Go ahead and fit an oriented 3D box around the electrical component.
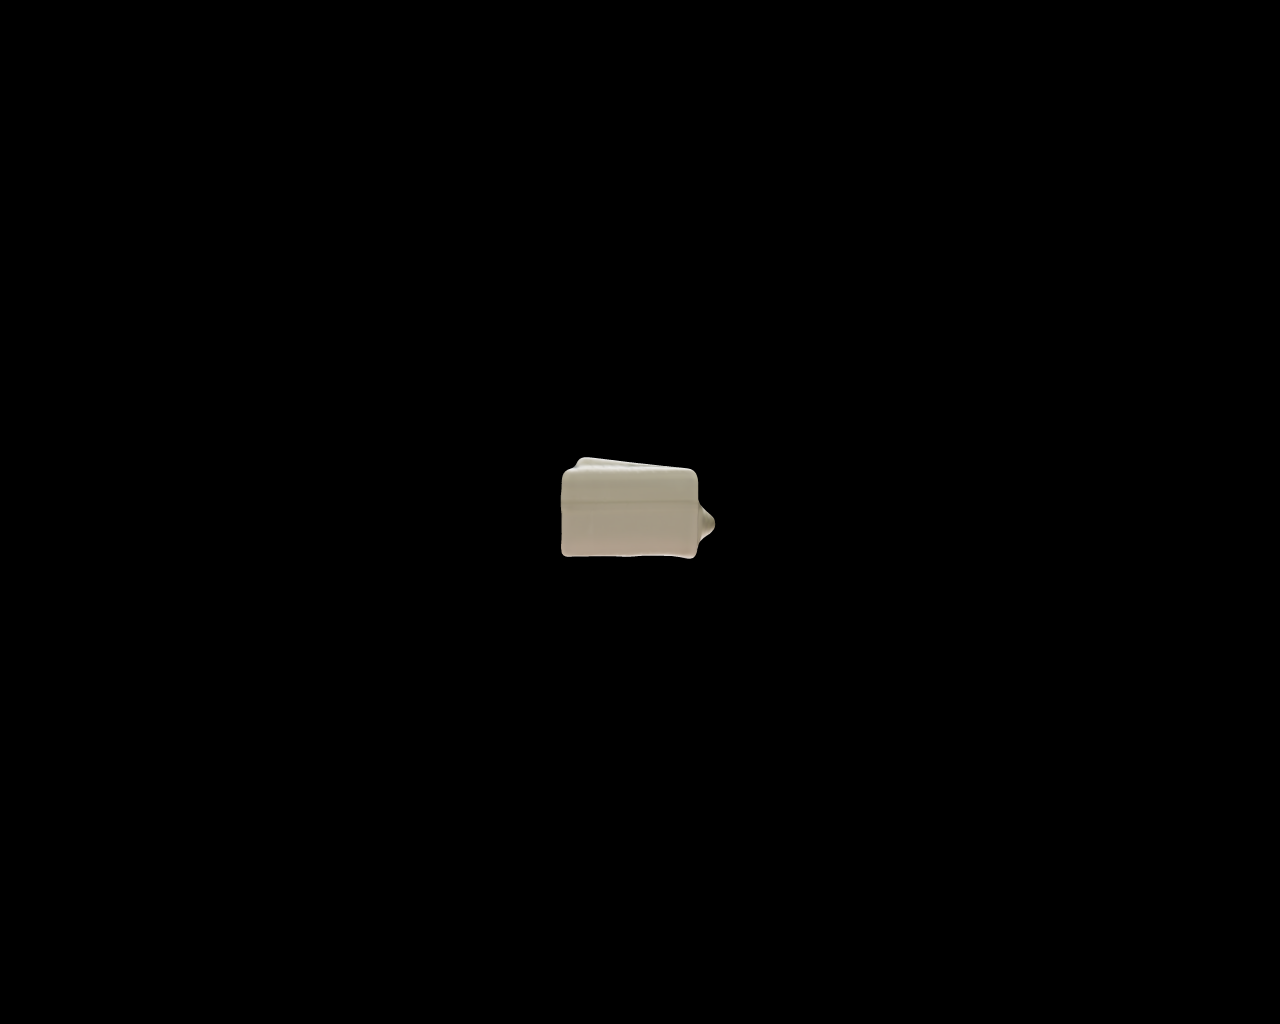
[{"bbox_3d":[0.001,-0.003,0.650,0.096,0.061,0.062,0,0,0],"label":"electrical component"}]
